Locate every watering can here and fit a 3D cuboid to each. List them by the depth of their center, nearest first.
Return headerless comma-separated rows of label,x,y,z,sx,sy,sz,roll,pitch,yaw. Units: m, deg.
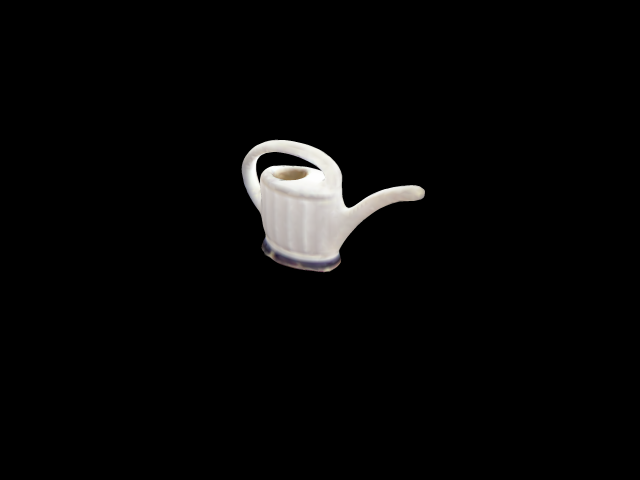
watering can,0.003,-0.043,0.850,0.350,0.219,0.105,21,36,31
